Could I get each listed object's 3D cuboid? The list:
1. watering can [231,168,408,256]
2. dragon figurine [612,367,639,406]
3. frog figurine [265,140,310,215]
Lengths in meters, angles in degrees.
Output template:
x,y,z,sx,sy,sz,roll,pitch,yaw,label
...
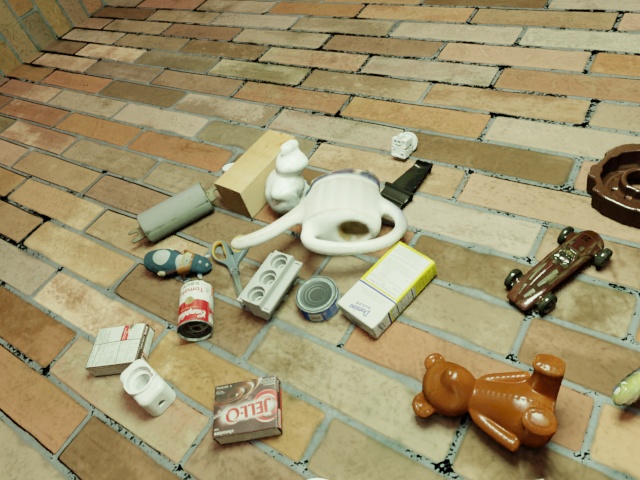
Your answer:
x,y,z,sx,sy,sz,roll,pitch,yaw,label
0.003,-0.053,1.057,0.347,0.101,0.230,0,41,7,watering can
0.624,0.163,0.688,0.412,0.120,0.246,-40,56,-7,dragon figurine
-0.077,-0.140,1.152,0.122,0.156,0.141,-1,48,19,frog figurine
